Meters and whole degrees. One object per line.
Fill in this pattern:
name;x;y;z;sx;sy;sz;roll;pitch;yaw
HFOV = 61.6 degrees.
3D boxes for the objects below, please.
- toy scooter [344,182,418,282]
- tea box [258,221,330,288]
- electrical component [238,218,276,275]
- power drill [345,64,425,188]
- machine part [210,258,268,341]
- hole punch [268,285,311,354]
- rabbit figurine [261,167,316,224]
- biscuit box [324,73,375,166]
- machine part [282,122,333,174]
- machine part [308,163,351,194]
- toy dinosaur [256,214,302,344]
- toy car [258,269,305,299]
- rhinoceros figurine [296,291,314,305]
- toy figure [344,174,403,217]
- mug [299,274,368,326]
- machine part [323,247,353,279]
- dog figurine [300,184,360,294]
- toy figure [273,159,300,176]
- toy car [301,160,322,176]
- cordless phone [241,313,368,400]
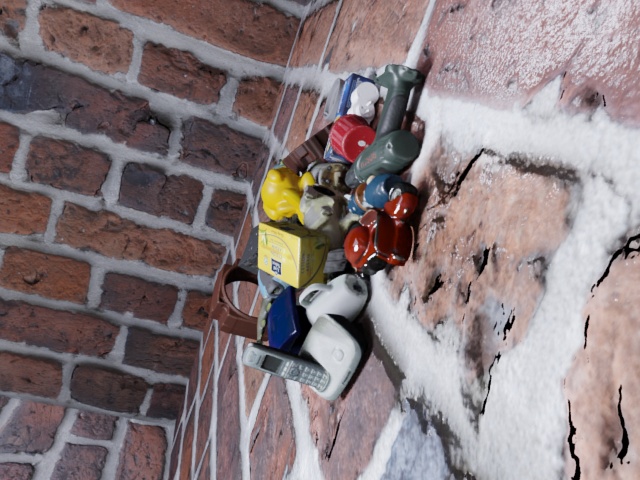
toy scooter;0.096;0.006;0.839;0.183;0.075;0.135;-53;25;43
tea box;-0.054;0.024;1.031;0.170;0.068;0.098;17;107;56
electrical component;-0.148;0.020;1.336;0.134;0.058;0.115;-30;35;53
power drill;0.112;-0.202;0.981;0.232;0.086;0.207;180;109;-73
machine part;-0.182;0.156;1.433;0.087;0.201;0.201;124;157;-43
hole punch;-0.056;0.160;0.993;0.116;0.092;0.142;-33;46;21
rabbit figurine;-0.043;-0.093;1.240;0.122;0.173;0.162;-39;-17;-21
biscuit box;0.069;-0.277;1.243;0.059;0.063;0.202;176;108;-73
machine part;-0.011;-0.228;1.339;0.179;0.056;0.179;-36;8;6
machine part;0.018;-0.141;1.259;0.243;0.079;0.079;-153;79;-75
toy dinosaur;-0.089;0.057;1.363;0.198;0.105;0.471;161;127;-72
toy car;-0.062;0.063;1.200;0.161;0.103;0.109;-48;39;21
rhinoceros figurine;-0.050;0.176;1.189;0.190;0.073;0.112;122;157;-45
toy figure;0.096;-0.075;0.943;0.154;0.058;0.064;160;101;-68
mug;0.026;0.103;0.943;0.107;0.109;0.081;-48;21;35
machine part;0.041;0.045;0.984;0.139;0.039;0.084;29;-100;-76
dog figurine;-0.005;-0.003;1.105;0.172;0.121;0.190;-109;37;-59
toy figure;-0.091;-0.165;1.441;0.089;0.082;0.180;-44;17;23
toy car;-0.040;-0.133;1.497;0.074;0.056;0.201;-120;48;-70
cordless phone;-0.028;0.179;0.893;0.089;0.184;0.146;-90;21;-57
